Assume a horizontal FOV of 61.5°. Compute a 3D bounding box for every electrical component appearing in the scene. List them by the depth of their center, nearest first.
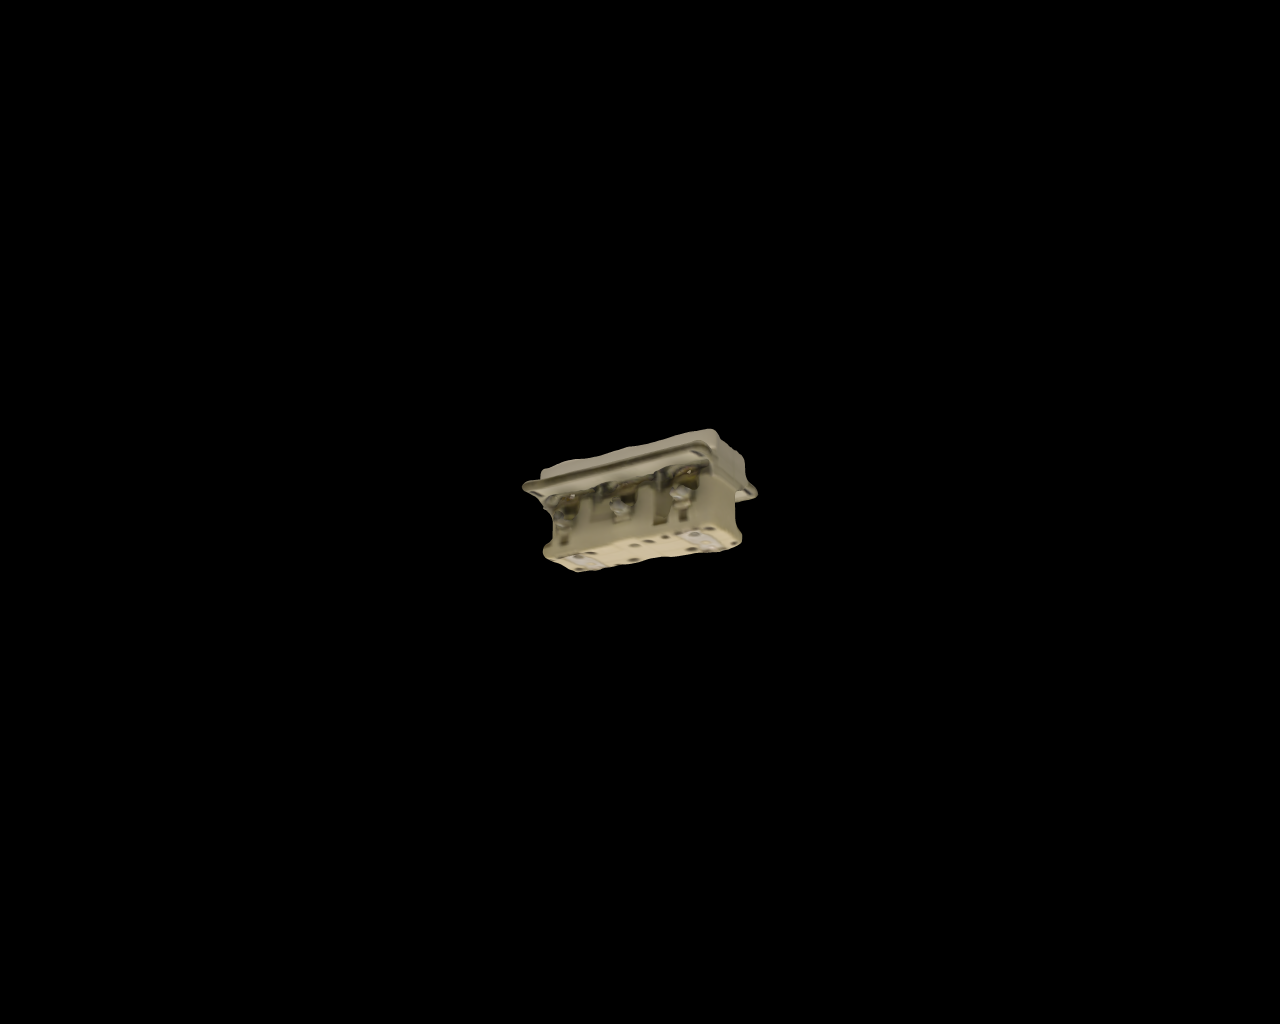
[{"bbox_3d":[0.001,-0.003,0.650,0.121,0.063,0.078,-11,-23,27],"label":"electrical component"}]
